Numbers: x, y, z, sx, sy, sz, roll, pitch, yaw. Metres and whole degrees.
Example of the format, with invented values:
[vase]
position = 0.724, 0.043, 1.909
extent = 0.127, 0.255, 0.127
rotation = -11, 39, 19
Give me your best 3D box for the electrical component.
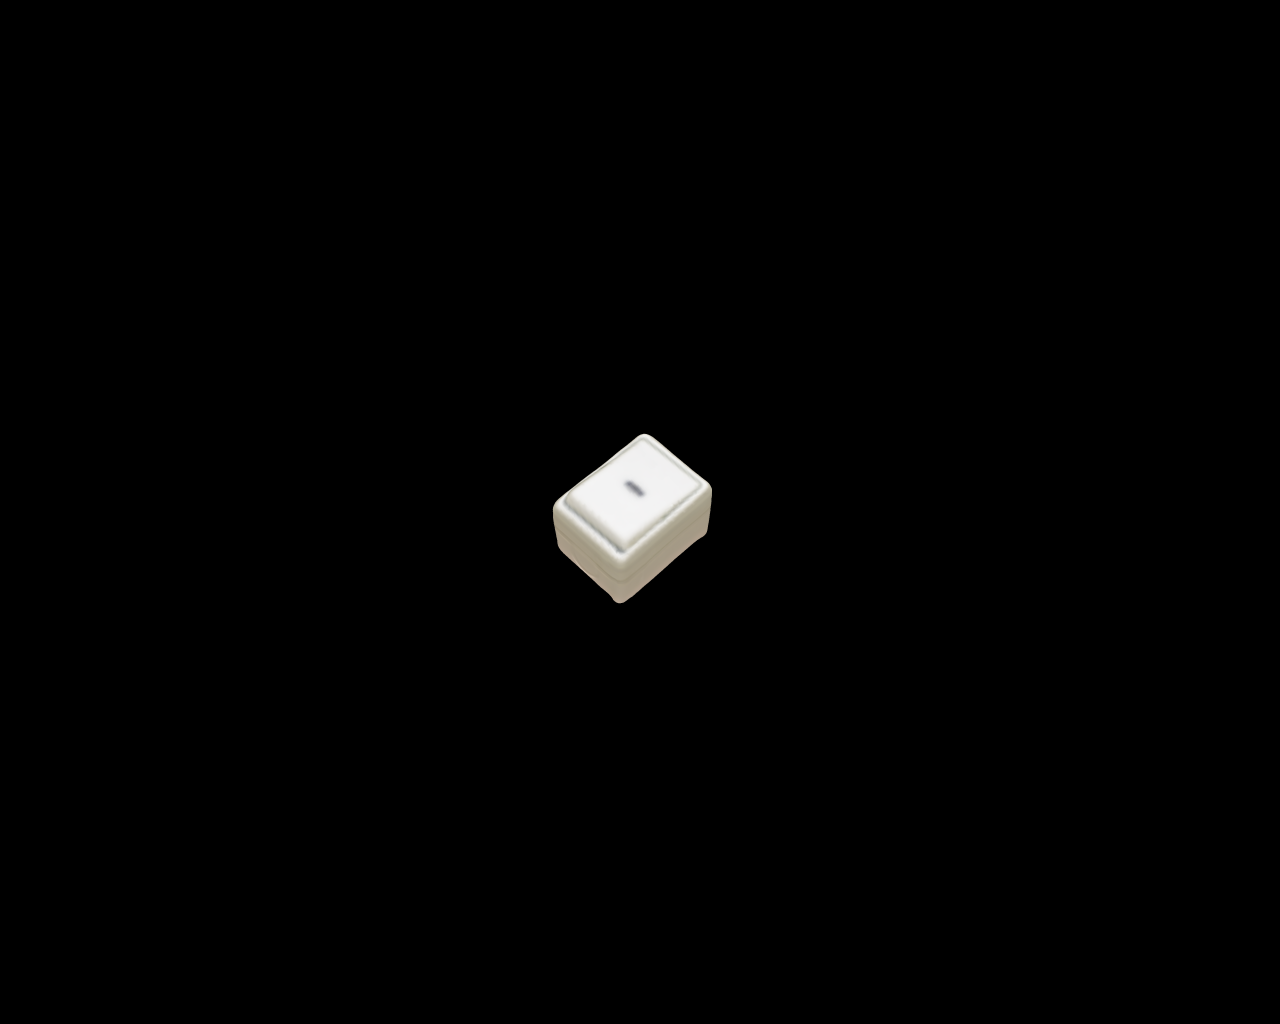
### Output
[electrical component]
position = 0.001, -0.003, 0.650
extent = 0.096, 0.062, 0.061
rotation = -39, -24, -22
